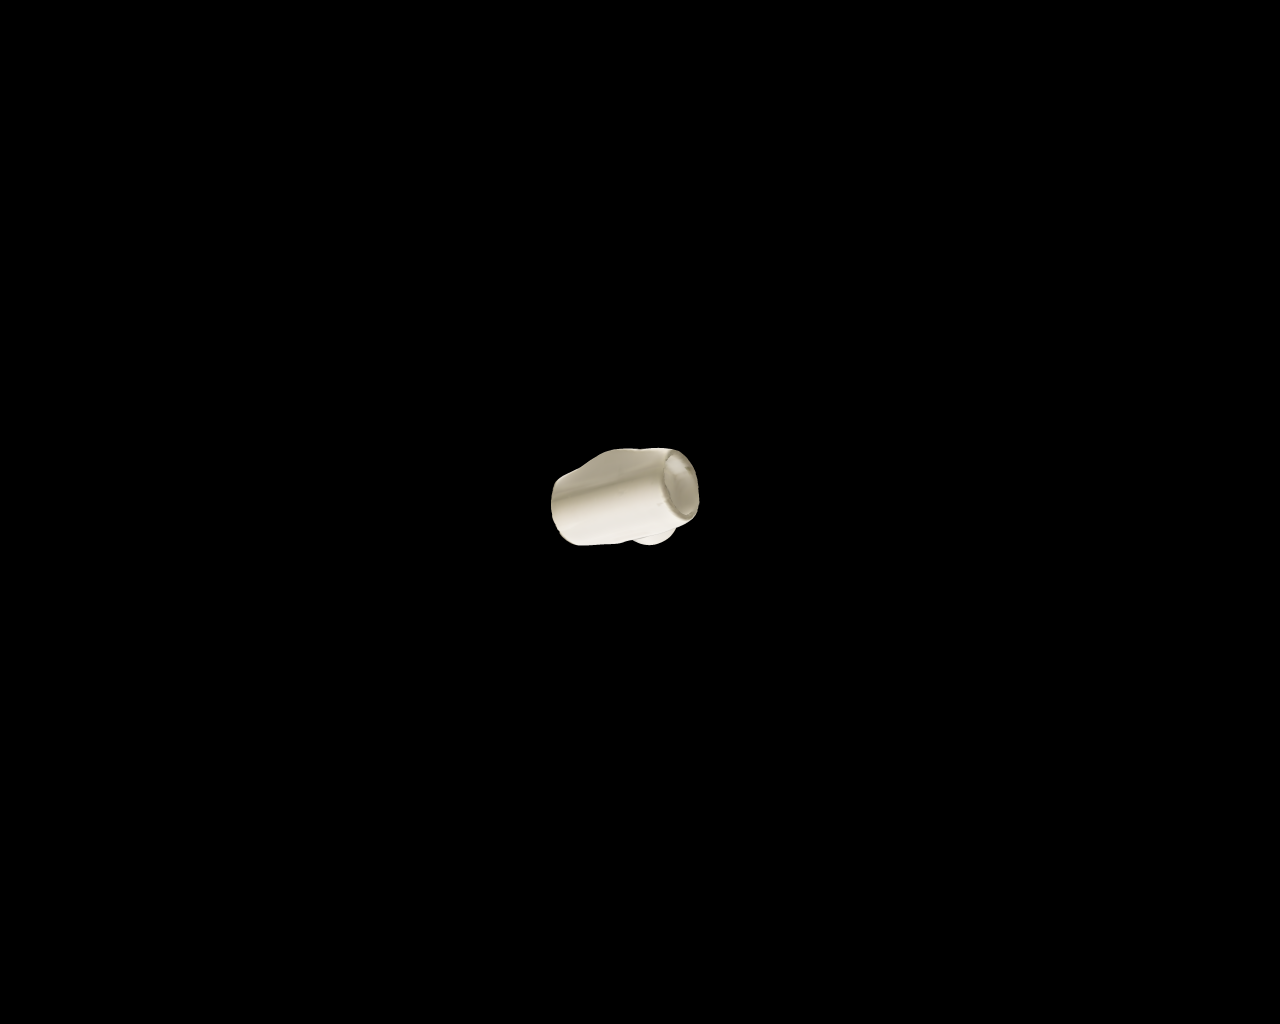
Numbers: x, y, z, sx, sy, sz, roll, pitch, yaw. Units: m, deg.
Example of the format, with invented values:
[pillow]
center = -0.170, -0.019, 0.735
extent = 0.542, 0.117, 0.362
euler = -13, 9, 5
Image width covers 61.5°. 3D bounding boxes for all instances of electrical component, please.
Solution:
[electrical component]
center = 0.001, -0.003, 0.650
extent = 0.077, 0.043, 0.079
euler = -14, -27, 29
